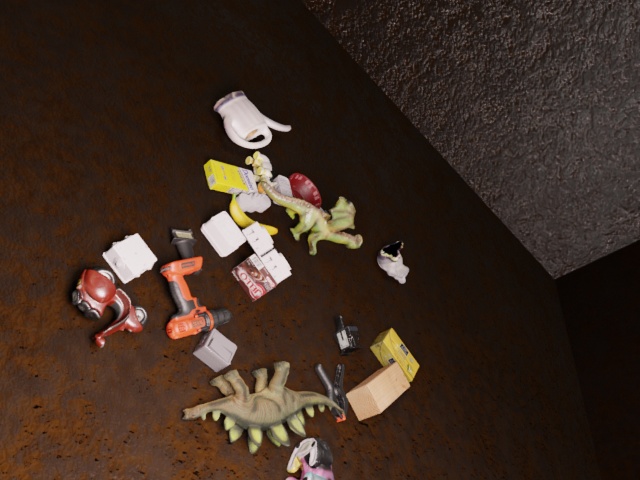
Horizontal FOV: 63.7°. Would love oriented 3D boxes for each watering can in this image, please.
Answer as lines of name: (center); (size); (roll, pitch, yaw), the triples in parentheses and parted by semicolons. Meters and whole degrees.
watering can: (-0.249, -0.441, 1.884); (0.224, 0.102, 0.353); (52, 34, -1)

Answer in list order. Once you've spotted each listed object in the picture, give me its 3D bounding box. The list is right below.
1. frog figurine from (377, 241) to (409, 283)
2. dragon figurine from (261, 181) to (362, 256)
frog figurine: (0.300, 0.100, 2.109); (0.141, 0.122, 0.156); (-91, 171, -52)
dragon figurine: (0.005, -0.088, 1.739); (0.404, 0.241, 0.125); (49, 31, -32)
